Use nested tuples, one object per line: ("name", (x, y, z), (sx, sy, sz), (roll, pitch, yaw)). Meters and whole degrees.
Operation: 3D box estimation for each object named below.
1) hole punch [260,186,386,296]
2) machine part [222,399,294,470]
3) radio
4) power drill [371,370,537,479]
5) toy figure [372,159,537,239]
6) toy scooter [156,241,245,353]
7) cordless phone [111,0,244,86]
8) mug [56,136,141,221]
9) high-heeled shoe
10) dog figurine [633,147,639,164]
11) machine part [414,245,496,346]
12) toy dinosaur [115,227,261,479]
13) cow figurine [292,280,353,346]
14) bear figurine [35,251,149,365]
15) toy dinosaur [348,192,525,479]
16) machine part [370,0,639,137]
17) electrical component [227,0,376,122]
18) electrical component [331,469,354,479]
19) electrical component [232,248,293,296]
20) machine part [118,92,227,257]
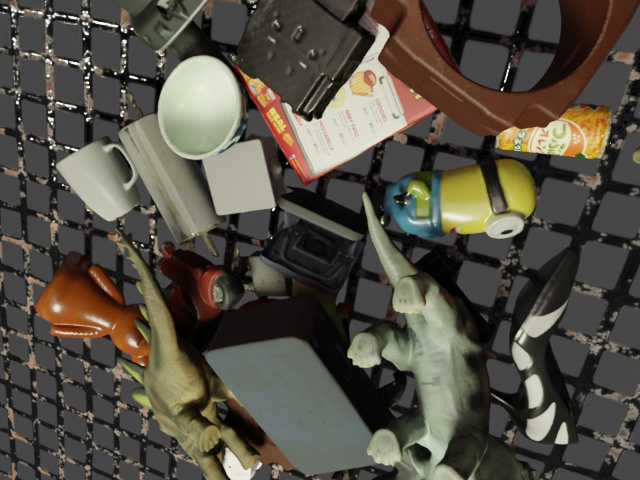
("hole punch", (-0.001, -0.002, 0.659), (0.142, 0.116, 0.092), (22, 108, 10))
("machine part", (-0.062, 0.259, 0.806), (0.180, 0.056, 0.179), (7, 110, 19))
("radio", (-0.016, 0.174, 0.630), (0.131, 0.073, 0.229), (-19, 119, 25))
("power drill", (0.142, 0.281, 0.733), (0.232, 0.086, 0.207), (-32, 102, 26))
("toy figure", (0.150, -0.046, 0.611), (0.180, 0.082, 0.089), (3, 110, 22))
("toy scooter", (-0.185, 0.075, 0.767), (0.135, 0.075, 0.183), (41, 133, 8))
("cordless phone", (-0.142, -0.265, 0.654), (0.146, 0.089, 0.184), (-36, 104, 26))
("mug", (-0.299, -0.088, 0.767), (0.110, 0.081, 0.107), (-22, 110, 20))
("high-heeled shoe", (0.284, 0.136, 0.625), (0.145, 0.086, 0.248), (24, 119, 7))
("dog figurine", (0.361, -0.108, 0.450), (0.121, 0.190, 0.172), (37, 118, 5))
("machine part", (0.163, 0.078, 0.672), (0.084, 0.039, 0.139), (-37, 91, 21))
("toy dinosaur", (-0.188, 0.201, 0.733), (0.199, 0.105, 0.470), (22, 128, 30))
("cow figurine", (-0.002, 0.130, 0.700), (0.086, 0.127, 0.194), (-2, 110, 17))
("bear figurine", (-0.328, 0.110, 0.836), (0.195, 0.132, 0.120), (29, 82, -23))
("toy dinosaur", (0.135, 0.149, 0.608), (0.131, 0.192, 0.404), (-9, 81, 35))
("machine part", (0.165, -0.214, 0.498), (0.201, 0.087, 0.201), (34, 92, -6))
("electrical component", (-0.013, -0.206, 0.548), (0.115, 0.058, 0.134), (38, 115, 3))
("electrical component", (0.032, 0.301, 0.764), (0.021, 0.094, 0.063), (-8, 106, 24))
("electrical component", (-0.075, 0.043, 0.742), (0.102, 0.045, 0.078), (4, 108, 19))
("machine part", (-0.198, -0.084, 0.727), (0.079, 0.079, 0.243), (-24, 99, 25))
